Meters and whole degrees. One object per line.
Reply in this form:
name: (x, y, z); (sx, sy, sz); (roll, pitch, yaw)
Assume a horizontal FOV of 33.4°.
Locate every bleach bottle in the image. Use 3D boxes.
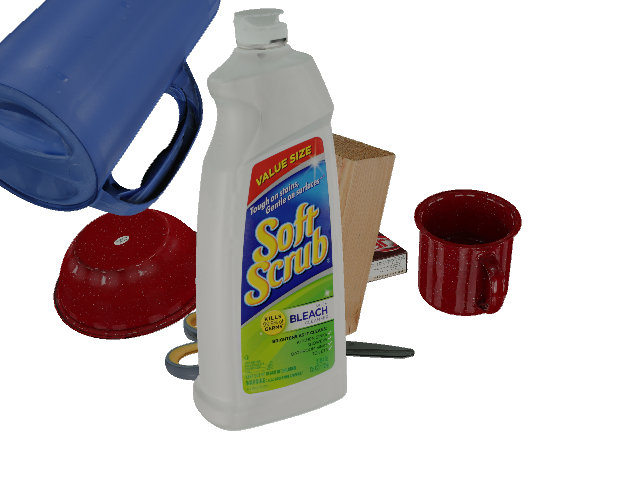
bleach bottle: (-0.037, -0.014, 0.660); (0.102, 0.251, 0.068); (-12, 21, -24)

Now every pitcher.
pitcher: (-0.171, -0.143, 0.868); (0.145, 0.242, 0.149); (11, -39, 25)

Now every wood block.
wood block: (0.001, -0.003, 1.138); (0.090, 0.206, 0.090); (21, 20, 27)

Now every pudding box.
pudding box: (0.052, 0.025, 1.489); (0.113, 0.039, 0.090); (-15, 27, -23)

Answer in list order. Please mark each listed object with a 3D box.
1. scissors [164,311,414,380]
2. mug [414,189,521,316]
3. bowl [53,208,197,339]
scissors: (-0.037, 0.090, 0.829); (0.202, 0.016, 0.096); (11, 34, 34)
mug: (0.133, 0.019, 0.940); (0.093, 0.081, 0.117); (-13, 36, -16)
bowl: (-0.181, 0.018, 1.011); (0.162, 0.055, 0.162); (-7, 41, 6)
